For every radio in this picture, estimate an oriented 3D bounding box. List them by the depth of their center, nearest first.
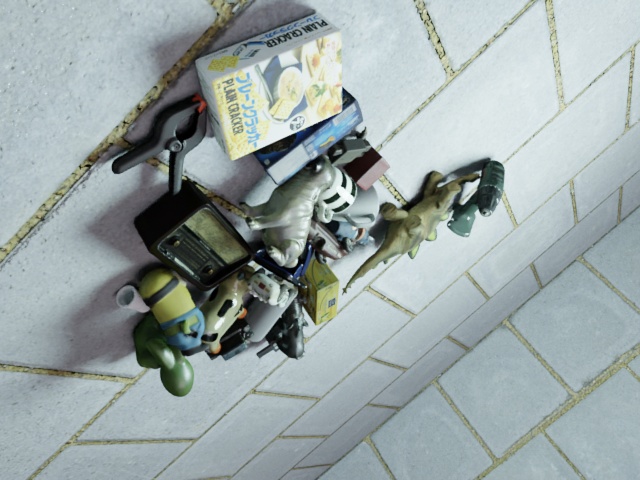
[{"bbox_3d":[-0.225,0.002,0.989,0.131,0.073,0.229,-37,148,-3],"label":"radio"}]

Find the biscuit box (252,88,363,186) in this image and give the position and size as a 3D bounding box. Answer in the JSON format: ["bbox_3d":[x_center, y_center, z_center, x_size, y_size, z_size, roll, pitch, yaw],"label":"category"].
[{"bbox_3d":[-0.021,-0.188,0.959,0.203,0.063,0.059,-38,148,-1],"label":"biscuit box"}]

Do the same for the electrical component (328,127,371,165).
[{"bbox_3d":[0.055,-0.186,1.062,0.102,0.045,0.078,-15,171,-29],"label":"electrical component"}]

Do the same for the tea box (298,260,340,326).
[{"bbox_3d":[-0.005,0.129,1.360,0.068,0.098,0.169,-25,148,-19],"label":"tea box"}]

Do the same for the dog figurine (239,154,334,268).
[{"bbox_3d":[-0.033,-0.053,1.027,0.190,0.121,0.172,-32,131,0],"label":"dog figurine"}]

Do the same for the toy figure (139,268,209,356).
[{"bbox_3d":[-0.278,0.137,1.027,0.082,0.180,0.089,-19,-176,28],"label":"toy figure"}]

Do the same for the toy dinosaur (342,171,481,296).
[{"bbox_3d":[0.230,-0.025,1.389,0.471,0.105,0.198,-35,149,-6],"label":"toy dinosaur"}]

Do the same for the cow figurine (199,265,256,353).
[{"bbox_3d":[-0.204,0.129,1.136,0.195,0.086,0.127,-53,157,-25],"label":"cow figurine"}]

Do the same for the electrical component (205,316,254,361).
[{"bbox_3d":[-0.217,0.201,1.202,0.115,0.134,0.058,-33,147,-11],"label":"electrical component"}]

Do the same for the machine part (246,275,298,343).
[{"bbox_3d":[-0.130,0.165,1.300,0.079,0.079,0.243,7,128,-50],"label":"machine part"}]

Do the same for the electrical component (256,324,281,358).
[{"bbox_3d":[-0.128,0.271,1.469,0.119,0.048,0.074,-34,148,-6],"label":"electrical component"}]

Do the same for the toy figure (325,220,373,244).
[{"bbox_3d":[0.072,-0.022,1.275,0.154,0.064,0.057,14,95,-54],"label":"toy figure"}]

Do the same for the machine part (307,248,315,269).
[{"bbox_3d":[-0.005,0.027,1.286,0.139,0.039,0.084,-14,133,-31],"label":"machine part"}]

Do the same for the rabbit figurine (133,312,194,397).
[{"bbox_3d":[-0.308,0.237,1.120,0.121,0.170,0.159,-20,145,-29],"label":"rabbit figurine"}]

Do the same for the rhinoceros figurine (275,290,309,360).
[{"bbox_3d":[-0.074,0.214,1.375,0.073,0.112,0.190,-4,109,-15],"label":"rhinoceros figurine"}]

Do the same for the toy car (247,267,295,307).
[{"bbox_3d":[-0.103,0.105,1.132,0.056,0.073,0.201,-54,171,-6],"label":"toy car"}]

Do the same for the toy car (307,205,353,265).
[{"bbox_3d":[-0.002,-0.004,1.176,0.089,0.053,0.202,-26,137,19],"label":"toy car"}]

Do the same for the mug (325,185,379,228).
[{"bbox_3d":[0.068,-0.069,1.174,0.107,0.109,0.080,-7,150,-20],"label":"mug"}]

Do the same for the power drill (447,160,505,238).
[{"bbox_3d":[0.421,-0.096,1.446,0.207,0.086,0.232,107,9,-52],"label":"power drill"}]

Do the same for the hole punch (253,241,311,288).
[{"bbox_3d":[-0.079,0.034,1.136,0.092,0.142,0.115,-63,171,-12],"label":"hole punch"}]
